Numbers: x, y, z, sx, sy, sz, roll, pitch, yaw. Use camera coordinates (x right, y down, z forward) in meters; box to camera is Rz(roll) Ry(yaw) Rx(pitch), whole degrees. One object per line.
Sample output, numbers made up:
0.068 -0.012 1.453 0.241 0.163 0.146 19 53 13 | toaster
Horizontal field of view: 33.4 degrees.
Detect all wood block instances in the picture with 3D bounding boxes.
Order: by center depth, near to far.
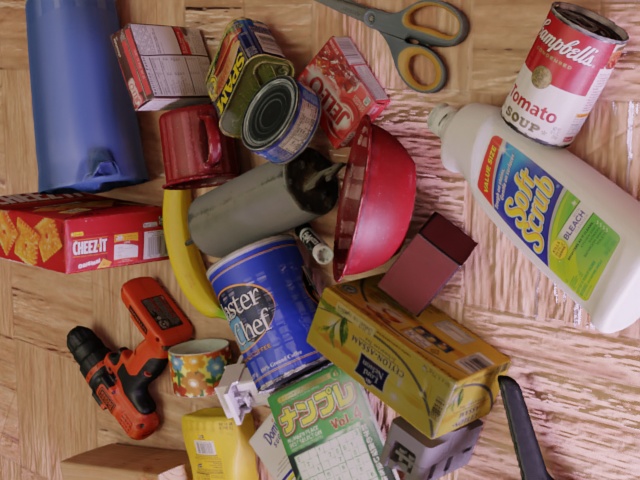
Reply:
-0.228 0.318 1.351 0.207 0.090 0.091 -5 94 43 | wood block

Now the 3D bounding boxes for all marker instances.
-0.007 0.001 1.091 0.121 0.020 0.020 -131 42 -73 | marker

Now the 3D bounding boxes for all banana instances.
-0.150 0.012 1.258 0.070 0.037 0.198 -27 80 33 | banana

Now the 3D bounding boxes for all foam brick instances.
0.100 0.023 1.003 0.051 0.052 0.078 39 126 4 | foam brick

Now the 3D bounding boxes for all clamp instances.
0.191 0.233 0.946 0.210 0.036 0.164 33 90 7 | clamp

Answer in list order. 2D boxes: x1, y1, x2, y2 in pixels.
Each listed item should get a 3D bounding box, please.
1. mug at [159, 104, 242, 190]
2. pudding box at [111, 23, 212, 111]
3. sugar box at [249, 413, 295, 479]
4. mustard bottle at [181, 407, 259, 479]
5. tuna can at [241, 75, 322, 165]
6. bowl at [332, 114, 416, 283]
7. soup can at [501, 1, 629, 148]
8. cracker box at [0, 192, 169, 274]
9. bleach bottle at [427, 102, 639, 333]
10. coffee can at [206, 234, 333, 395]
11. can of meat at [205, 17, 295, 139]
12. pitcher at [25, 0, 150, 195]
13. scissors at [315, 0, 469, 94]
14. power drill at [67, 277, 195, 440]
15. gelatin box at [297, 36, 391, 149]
-0.131 -0.104 1.173 0.117 0.093 0.081 162 100 -72 | mug
-0.169 -0.191 1.182 0.039 0.113 0.090 -24 81 39 | pudding box
0.003 0.258 1.155 0.176 0.048 0.093 55 127 25 | sugar box
-0.108 0.296 1.256 0.096 0.058 0.191 -6 94 39 | mustard bottle
-0.039 -0.120 1.063 0.086 0.033 0.086 -26 51 37 | tuna can
0.054 -0.035 1.011 0.162 0.055 0.162 -171 91 -84 | bowl
0.200 -0.136 0.881 0.069 0.068 0.102 42 125 30 | soup can
-0.306 -0.015 1.309 0.214 0.163 0.072 11 103 41 | cracker box
0.184 -0.036 0.920 0.251 0.067 0.103 43 124 32 | bleach bottle
-0.046 0.078 1.126 0.103 0.102 0.140 -35 74 41 | coffee can
-0.077 -0.171 1.124 0.102 0.057 0.084 -62 35 31 | can of meat
-0.292 -0.176 1.300 0.149 0.144 0.243 -8 89 22 | pitcher
0.058 -0.195 1.037 0.202 0.016 0.096 13 106 41 | scissors
-0.244 0.136 1.355 0.184 0.057 0.188 47 129 22 | power drill
0.021 -0.148 1.070 0.073 0.030 0.089 -46 66 39 | gelatin box
